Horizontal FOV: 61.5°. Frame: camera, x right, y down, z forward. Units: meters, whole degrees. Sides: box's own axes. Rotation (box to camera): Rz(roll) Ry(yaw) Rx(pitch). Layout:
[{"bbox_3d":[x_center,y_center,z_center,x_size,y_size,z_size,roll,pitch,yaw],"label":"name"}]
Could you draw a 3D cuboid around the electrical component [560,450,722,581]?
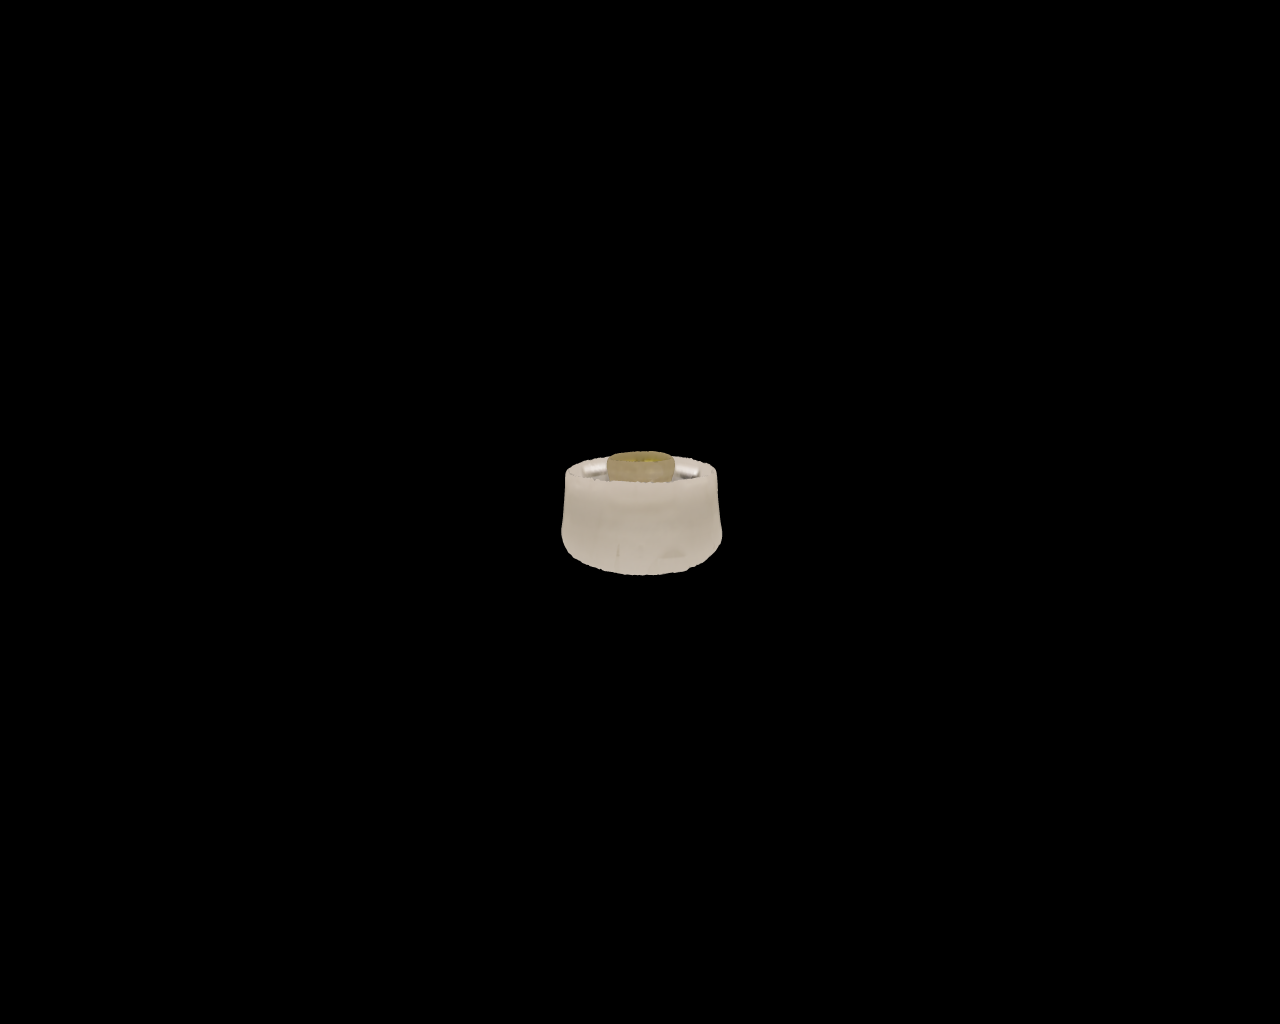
[{"bbox_3d":[0.001,-0.003,0.650,0.099,0.064,0.099,0,13,0],"label":"electrical component"}]
